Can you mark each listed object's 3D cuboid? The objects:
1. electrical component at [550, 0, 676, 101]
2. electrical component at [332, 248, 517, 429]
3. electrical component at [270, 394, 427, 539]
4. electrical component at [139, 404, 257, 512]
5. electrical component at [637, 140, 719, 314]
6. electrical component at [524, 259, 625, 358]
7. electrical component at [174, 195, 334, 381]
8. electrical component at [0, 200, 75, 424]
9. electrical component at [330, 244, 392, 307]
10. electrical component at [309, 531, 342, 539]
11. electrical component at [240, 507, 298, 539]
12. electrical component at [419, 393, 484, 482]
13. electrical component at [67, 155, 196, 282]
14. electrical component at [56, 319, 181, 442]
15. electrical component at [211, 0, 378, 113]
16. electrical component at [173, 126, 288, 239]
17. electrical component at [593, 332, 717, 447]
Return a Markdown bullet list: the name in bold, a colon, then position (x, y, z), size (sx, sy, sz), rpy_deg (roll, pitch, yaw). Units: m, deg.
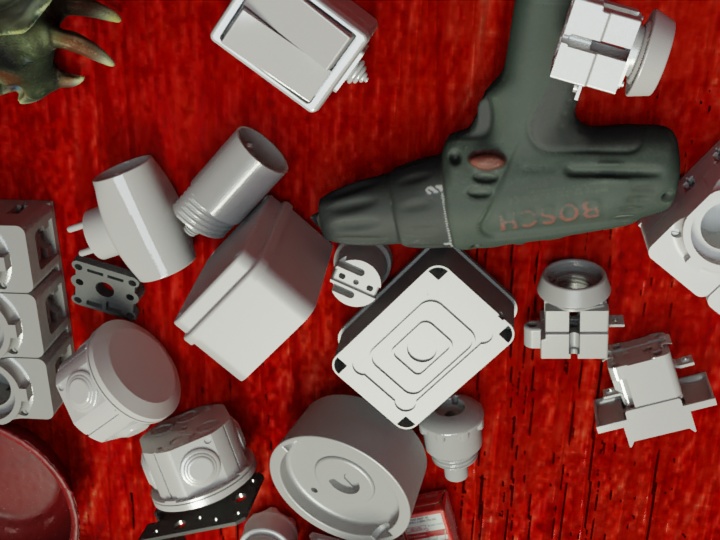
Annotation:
- **electrical component**: position (0.137, -0.122, 0.583), size (0.055, 0.048, 0.066), rpy_deg (17, 117, 4)
- **electrical component**: position (0.044, 0.042, 0.736), size (0.078, 0.057, 0.113), rpy_deg (42, 112, -10)
- **electrical component**: position (-0.004, 0.138, 0.777), size (0.108, 0.060, 0.108), rpy_deg (15, 133, 17)
- **electrical component**: position (-0.120, 0.138, 0.789), size (0.080, 0.080, 0.051), rpy_deg (-15, 105, 14)
- **electrical component**: position (0.265, -0.005, 0.682), size (0.150, 0.061, 0.089), rpy_deg (38, 113, -8)
- **electrical component**: position (0.144, 0.026, 0.722), size (0.066, 0.048, 0.055), rpy_deg (-1, 120, 8)
- **electrical component**: position (-0.068, 0.008, 0.707), size (0.057, 0.113, 0.078), rpy_deg (41, 113, -13)
- **electrical component**: position (-0.264, 0.030, 0.772), size (0.089, 0.061, 0.150), rpy_deg (1, 113, 8)
- **electrical component**: position (0.000, 0.000, 0.730), size (0.040, 0.046, 0.040), rpy_deg (3, 113, 7)
- **electrical component**: position (0.019, 0.296, 0.811), size (0.105, 0.060, 0.186), rpy_deg (1, 124, 46)
- **electrical component**: position (-0.073, 0.215, 0.824), size (0.043, 0.062, 0.043), rpy_deg (3, 114, 7)
- **electrical component**: position (0.067, 0.124, 0.775), size (0.048, 0.048, 0.062), rpy_deg (-3, 119, 9)
- **electrical component**: position (-0.164, -0.030, 0.742), size (0.079, 0.043, 0.077), rpy_deg (-16, 110, 15)
- **electrical component**: position (-0.173, 0.080, 0.772), size (0.051, 0.080, 0.080), rpy_deg (-35, 104, 25)
- **electrical component**: position (-0.035, -0.144, 0.666), size (0.096, 0.061, 0.061), rpy_deg (36, 113, -8)
- **electrical component**: position (-0.091, -0.053, 0.722), size (0.043, 0.043, 0.081), rpy_deg (41, 112, -10)
- **electrical component**: position (0.198, 0.080, 0.739), size (0.081, 0.042, 0.063), rpy_deg (-17, 106, 14)
